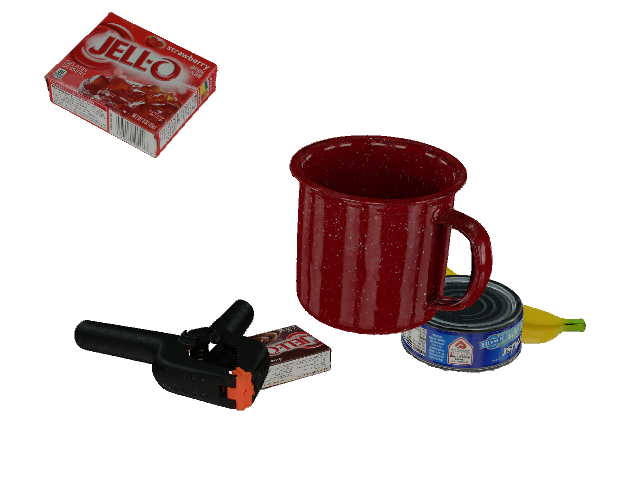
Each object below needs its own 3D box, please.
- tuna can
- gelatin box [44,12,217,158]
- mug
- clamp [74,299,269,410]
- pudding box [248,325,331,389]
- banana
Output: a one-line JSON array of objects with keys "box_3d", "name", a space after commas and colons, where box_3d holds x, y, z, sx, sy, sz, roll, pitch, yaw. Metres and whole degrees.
[{"box_3d": [0.100, 0.057, 0.756, 0.086, 0.034, 0.086, 0, 25, 0], "name": "tuna can"}, {"box_3d": [-0.125, -0.105, 0.710, 0.089, 0.073, 0.030, 28, -32, 12], "name": "gelatin box"}, {"box_3d": [0.038, 0.001, 0.568, 0.117, 0.081, 0.093, 19, 30, 30], "name": "mug"}, {"box_3d": [-0.093, 0.090, 0.887, 0.164, 0.036, 0.210, -10, 16, -31], "name": "clamp"}, {"box_3d": [-0.055, 0.154, 1.419, 0.113, 0.039, 0.090, -14, 23, -31], "name": "pudding box"}, {"box_3d": [0.150, 0.058, 1.016, 0.198, 0.037, 0.069, 25, 17, 38], "name": "banana"}]
